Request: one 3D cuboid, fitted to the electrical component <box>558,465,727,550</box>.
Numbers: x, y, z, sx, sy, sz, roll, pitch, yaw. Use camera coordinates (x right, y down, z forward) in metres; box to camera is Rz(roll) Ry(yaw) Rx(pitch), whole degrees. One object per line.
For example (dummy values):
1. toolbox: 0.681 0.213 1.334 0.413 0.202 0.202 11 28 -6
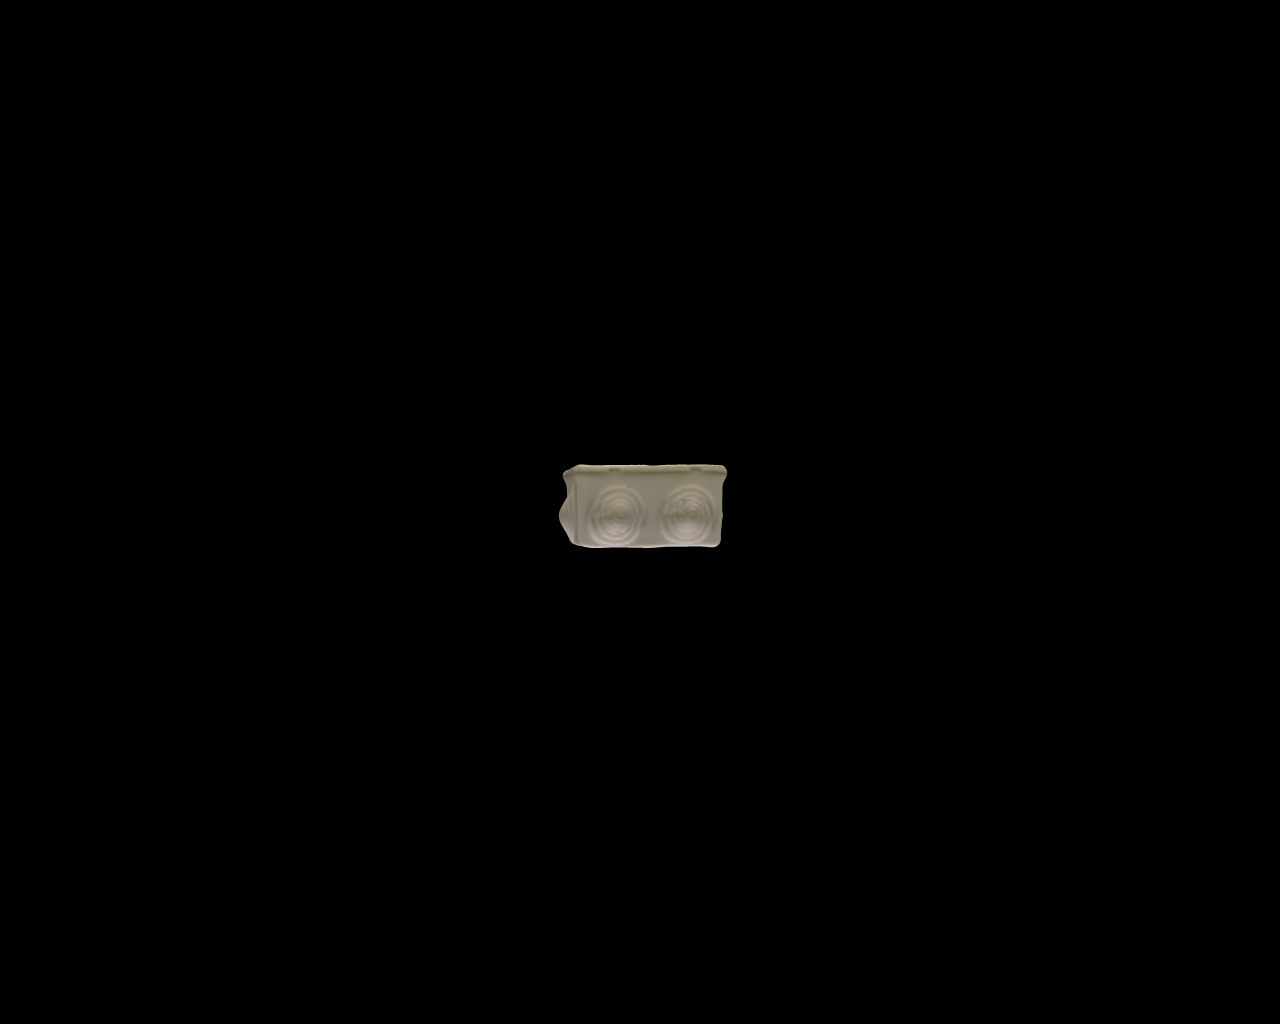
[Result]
1. electrical component: 0.001 -0.003 0.650 0.100 0.048 0.099 0 0 -9
